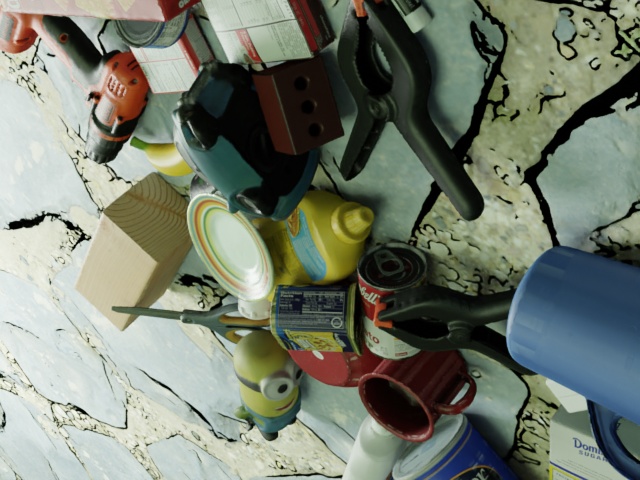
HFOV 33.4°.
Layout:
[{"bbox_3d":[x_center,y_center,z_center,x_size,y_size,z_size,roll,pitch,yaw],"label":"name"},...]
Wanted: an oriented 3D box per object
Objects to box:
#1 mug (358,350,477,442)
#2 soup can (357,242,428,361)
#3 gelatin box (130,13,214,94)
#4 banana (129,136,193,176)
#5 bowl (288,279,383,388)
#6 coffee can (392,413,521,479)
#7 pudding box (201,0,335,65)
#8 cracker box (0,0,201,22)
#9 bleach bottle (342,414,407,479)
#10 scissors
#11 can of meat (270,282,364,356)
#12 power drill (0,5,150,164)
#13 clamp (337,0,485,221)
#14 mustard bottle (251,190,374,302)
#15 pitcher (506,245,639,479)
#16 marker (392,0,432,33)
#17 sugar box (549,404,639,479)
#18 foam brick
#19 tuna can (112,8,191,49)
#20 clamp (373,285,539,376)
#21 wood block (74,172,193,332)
[{"bbox_3d":[0.109,0.150,1.103,0.117,0.081,0.093,6,130,43],"label":"mug"},{"bbox_3d":[0.074,0.062,1.060,0.069,0.068,0.102,23,139,30],"label":"soup can"},{"bbox_3d":[-0.148,-0.187,1.075,0.089,0.030,0.073,4,130,44],"label":"gelatin box"},{"bbox_3d":[-0.143,-0.104,1.132,0.069,0.037,0.198,33,154,-22],"label":"banana"},{"bbox_3d":[0.012,0.111,1.190,0.162,0.055,0.162,27,142,24],"label":"bowl"},{"bbox_3d":[0.162,0.272,1.154,0.140,0.102,0.103,48,146,-4],"label":"coffee can"},{"bbox_3d":[-0.051,-0.204,0.947,0.114,0.039,0.090,2,126,43],"label":"pudding box"},{"bbox_3d":[-0.156,-0.251,0.897,0.214,0.164,0.072,13,132,38],"label":"cracker box"},{"bbox_3d":[0.059,0.280,1.269,0.068,0.102,0.251,26,143,15],"label":"bleach bottle"},{"bbox_3d":[-0.147,0.104,1.309,0.202,0.016,0.096,-3,143,15],"label":"scissors"},{"bbox_3d":[0.000,0.081,1.085,0.084,0.057,0.102,1,160,9],"label":"can of meat"},{"bbox_3d":[-0.275,-0.187,1.185,0.187,0.057,0.185,41,142,1],"label":"power drill"},{"bbox_3d":[0.055,-0.118,0.925,0.165,0.036,0.210,13,132,47],"label":"clamp"},{"bbox_3d":[-0.007,0.001,1.089,0.192,0.058,0.096,-26,85,54],"label":"mustard bottle"},{"bbox_3d":[0.270,0.101,0.835,0.243,0.149,0.145,23,141,35],"label":"pitcher"},{"bbox_3d":[0.048,-0.219,0.844,0.121,0.020,0.020,54,145,-11],"label":"marker"},{"bbox_3d":[0.275,0.240,1.054,0.093,0.048,0.176,22,135,31],"label":"sugar box"},{"bbox_3d":[-0.020,-0.121,0.962,0.051,0.053,0.078,21,132,63],"label":"foam brick"},{"bbox_3d":[-0.161,-0.225,1.012,0.086,0.033,0.086,7,100,44],"label":"tuna can"},{"bbox_3d":[0.138,0.084,1.000,0.171,0.039,0.120,2,130,14],"label":"clamp"},{"bbox_3d":[-0.225,0.018,1.312,0.091,0.090,0.206,43,145,4],"label":"wood block"}]
